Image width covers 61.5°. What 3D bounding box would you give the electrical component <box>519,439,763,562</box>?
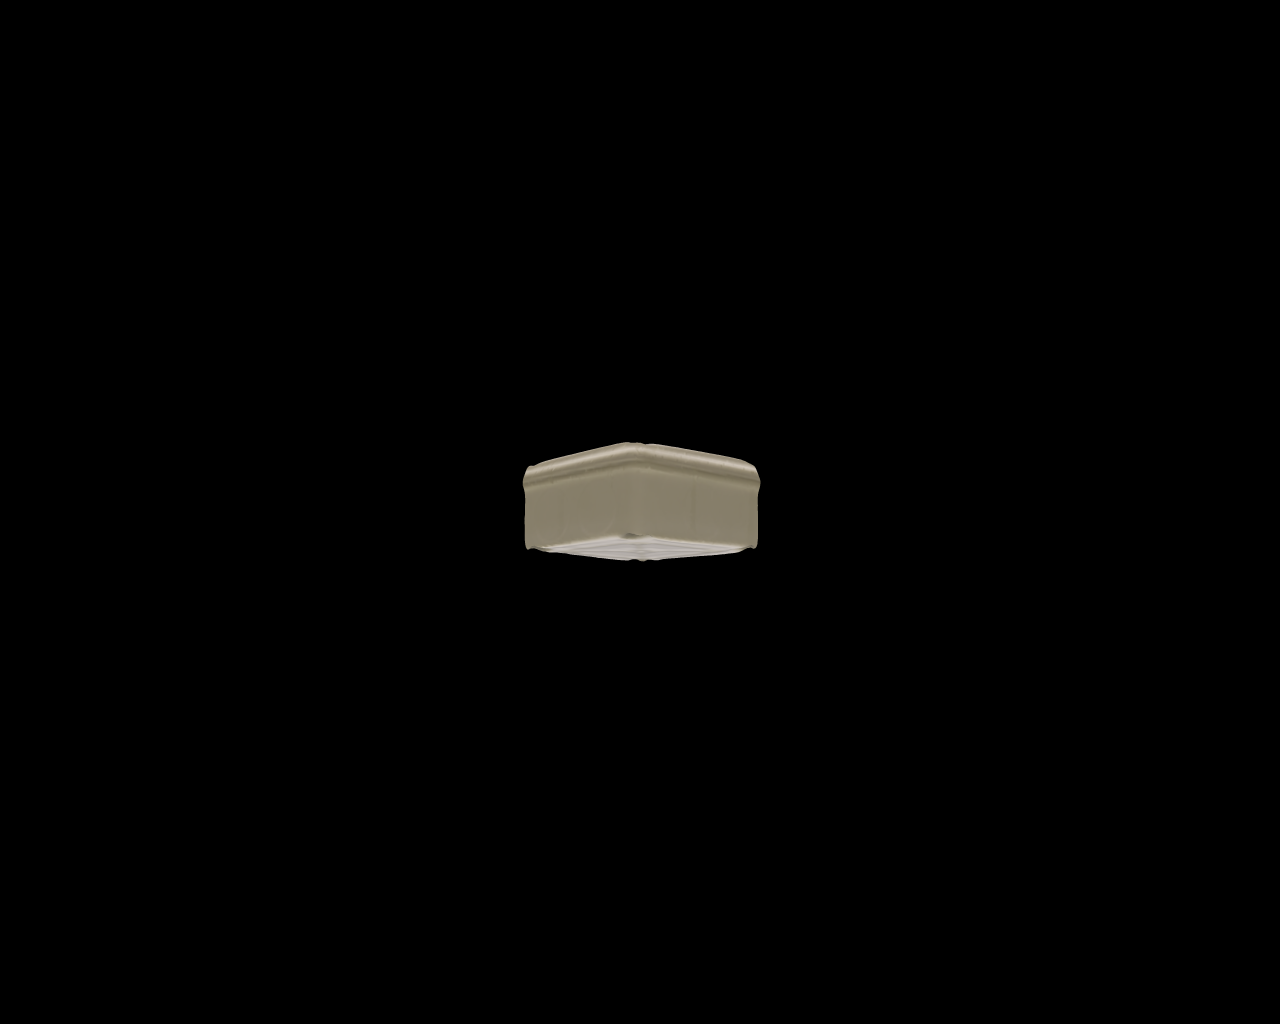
[{"bbox_3d":[0.001,-0.003,0.650,0.109,0.056,0.108,8,-11,-43],"label":"electrical component"}]
